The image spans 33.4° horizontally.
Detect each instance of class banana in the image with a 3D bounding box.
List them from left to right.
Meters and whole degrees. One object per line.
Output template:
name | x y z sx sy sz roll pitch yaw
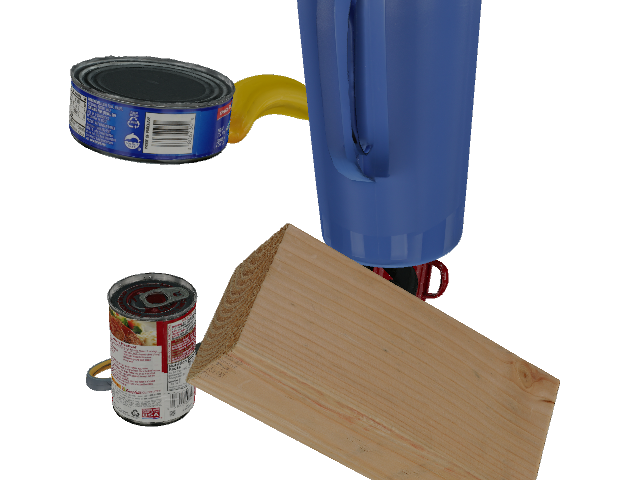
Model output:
banana | -0.048 -0.123 0.969 0.070 0.037 0.197 36 25 19

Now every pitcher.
pitcher | 0.045 -0.102 0.756 0.149 0.243 0.145 -13 28 -20

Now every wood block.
wood block | 0.034 0.088 0.672 0.206 0.090 0.090 30 -31 -14

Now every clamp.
clamp | 0.084 0.067 1.188 0.120 0.171 0.039 5 -43 -3

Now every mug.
mug | 0.118 0.041 1.430 0.117 0.081 0.093 18 26 28

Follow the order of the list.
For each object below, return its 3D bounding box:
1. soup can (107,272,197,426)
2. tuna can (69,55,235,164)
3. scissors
soup can | -0.131 0.086 0.837 0.068 0.102 0.068 3 28 -2
tuna can | -0.089 -0.070 0.564 0.086 0.034 0.086 7 23 -3
scissors | -0.140 0.130 1.104 0.201 0.016 0.096 -11 30 -28
